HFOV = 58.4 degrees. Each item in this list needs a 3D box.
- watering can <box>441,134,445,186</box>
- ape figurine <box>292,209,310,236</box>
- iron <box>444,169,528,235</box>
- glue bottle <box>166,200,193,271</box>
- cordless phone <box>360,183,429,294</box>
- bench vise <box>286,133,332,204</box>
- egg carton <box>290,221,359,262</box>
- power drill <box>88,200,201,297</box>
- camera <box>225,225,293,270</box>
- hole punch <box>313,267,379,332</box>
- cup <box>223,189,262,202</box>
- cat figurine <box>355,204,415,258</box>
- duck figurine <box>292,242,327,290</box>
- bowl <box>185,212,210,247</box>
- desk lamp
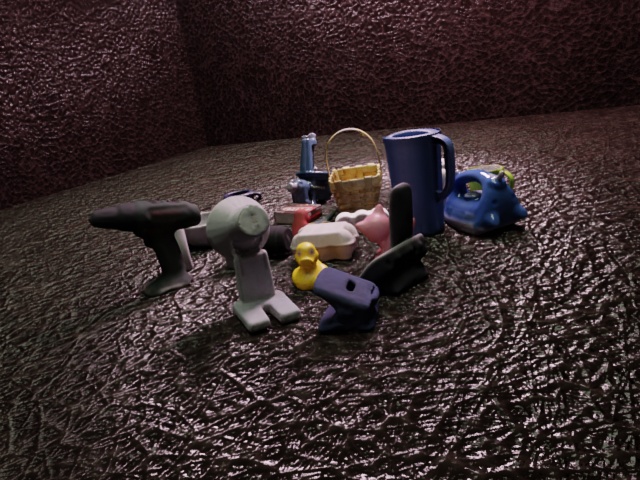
[{"bbox_3d":[0.311,-0.195,1.568,0.101,0.194,0.172,-18,19,-24],"label":"watering can"},{"bbox_3d":[-0.040,-0.032,1.409,0.076,0.092,0.077,-22,21,-35],"label":"ape figurine"},{"bbox_3d":[0.357,-0.103,1.335,0.119,0.141,0.257,-16,18,-20],"label":"iron"},{"bbox_3d":[-0.343,-0.013,1.374,0.037,0.173,0.078,-15,18,-17],"label":"glue bottle"},{"bbox_3d":[0.131,-0.005,1.063,0.093,0.185,0.148,5,22,40],"label":"cordless phone"},{"bbox_3d":[-0.028,-0.213,1.770,0.121,0.220,0.208,-5,18,16],"label":"bench vise"},{"bbox_3d":[0.012,0.005,1.298,0.150,0.069,0.107,-5,17,14],"label":"egg carton"},{"bbox_3d":[-0.362,0.010,1.247,0.230,0.208,0.075,-20,20,-30],"label":"power drill"},{"bbox_3d":[-0.143,-0.002,1.353,0.136,0.101,0.143,-3,18,22],"label":"camera"},{"bbox_3d":[0.046,0.093,0.951,0.101,0.091,0.109,-6,17,13],"label":"hole punch"},{"bbox_3d":[-0.225,-0.099,1.726,0.117,0.095,0.092,-7,17,9],"label":"cup"},{"bbox_3d":[0.144,-0.017,1.212,0.127,0.118,0.067,-5,18,15],"label":"cat figurine"},{"bbox_3d":[-0.023,0.045,1.158,0.077,0.086,0.104,-8,17,6],"label":"duck figurine"},{"bbox_3d":[-0.311,-0.025,1.567,0.167,0.075,0.167,-9,17,3],"label":"bowl"},{"bbox_3d":[-0.123,0.029,1.043,0.118,0.214,0.202,-16,18,-20],"label":"desk lamp"}]
